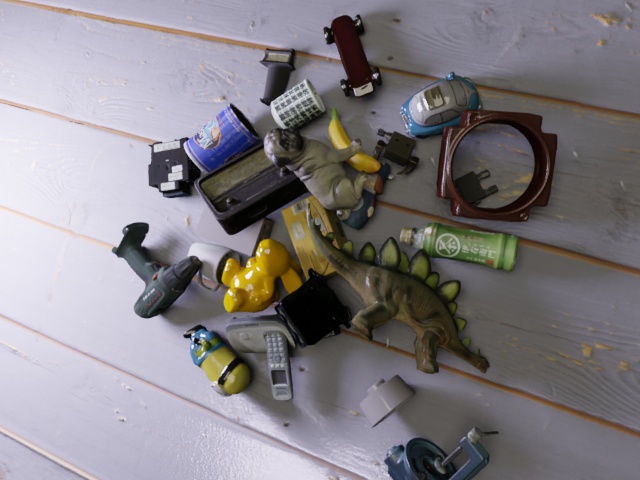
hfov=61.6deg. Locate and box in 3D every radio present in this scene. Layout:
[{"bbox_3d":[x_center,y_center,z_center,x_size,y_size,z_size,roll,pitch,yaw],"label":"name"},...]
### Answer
[{"bbox_3d":[-0.138,-0.119,1.152,0.230,0.073,0.131,-31,61,-4],"label":"radio"}]

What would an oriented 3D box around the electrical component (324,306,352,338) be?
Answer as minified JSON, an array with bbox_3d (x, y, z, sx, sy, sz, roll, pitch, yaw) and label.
[{"bbox_3d":[0.013,0.168,1.133,0.119,0.047,0.075,-24,78,14],"label":"electrical component"}]

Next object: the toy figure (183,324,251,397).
[{"bbox_3d":[-0.227,0.262,1.183,0.089,0.082,0.180,-49,66,22],"label":"toy figure"}]

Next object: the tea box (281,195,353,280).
[{"bbox_3d":[-0.002,-0.003,1.140,0.098,0.068,0.169,-24,80,21],"label":"tea box"}]

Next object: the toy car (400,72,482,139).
[{"bbox_3d":[0.238,-0.273,1.073,0.162,0.103,0.109,-17,79,14],"label":"toy car"}]

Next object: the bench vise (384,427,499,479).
[{"bbox_3d":[0.235,0.443,0.988,0.224,0.129,0.240,52,121,34],"label":"bench vise"}]

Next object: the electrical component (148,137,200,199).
[{"bbox_3d":[-0.347,-0.168,1.277,0.115,0.058,0.134,-4,84,19],"label":"electrical component"}]

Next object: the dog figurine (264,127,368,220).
[{"bbox_3d":[-0.019,-0.128,1.053,0.121,0.190,0.172,-35,61,56],"label":"dog figurine"}]

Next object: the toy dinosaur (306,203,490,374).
[{"bbox_3d":[0.141,0.106,1.041,0.471,0.105,0.198,33,73,-1],"label":"toy dinosaur"}]

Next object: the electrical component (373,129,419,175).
[{"bbox_3d":[0.156,-0.180,1.111,0.102,0.045,0.078,20,54,-2],"label":"electrical component"}]

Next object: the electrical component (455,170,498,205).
[{"bbox_3d":[0.303,-0.101,1.077,0.094,0.021,0.063,-25,78,14],"label":"electrical component"}]

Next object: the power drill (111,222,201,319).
[{"bbox_3d":[-0.381,0.055,1.239,0.207,0.086,0.232,47,118,14],"label":"power drill"}]

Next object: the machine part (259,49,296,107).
[{"bbox_3d":[-0.102,-0.370,1.227,0.084,0.039,0.138,7,85,10],"label":"machine part"}]

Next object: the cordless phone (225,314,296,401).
[{"bbox_3d":[-0.121,0.251,1.153,0.147,0.088,0.184,-7,87,17],"label":"cordless phone"}]

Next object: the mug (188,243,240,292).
[{"bbox_3d":[-0.249,0.056,1.219,0.107,0.081,0.109,24,105,29],"label":"mug"}]

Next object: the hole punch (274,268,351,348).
[{"bbox_3d":[-0.020,0.145,1.079,0.116,0.092,0.142,-33,82,-24],"label":"hole punch"}]

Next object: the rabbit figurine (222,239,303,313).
[{"bbox_3d":[-0.110,0.074,1.120,0.162,0.122,0.173,17,125,-19],"label":"rabbit figurine"}]

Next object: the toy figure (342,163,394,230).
[{"bbox_3d":[0.100,-0.096,1.125,0.064,0.058,0.154,28,93,9],"label":"toy figure"}]

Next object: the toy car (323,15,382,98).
[{"bbox_3d":[0.071,-0.395,1.164,0.089,0.053,0.202,-19,75,5],"label":"toy car"}]

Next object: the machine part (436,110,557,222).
[{"bbox_3d":[0.327,-0.138,1.006,0.202,0.087,0.200,5,99,3],"label":"machine part"}]
